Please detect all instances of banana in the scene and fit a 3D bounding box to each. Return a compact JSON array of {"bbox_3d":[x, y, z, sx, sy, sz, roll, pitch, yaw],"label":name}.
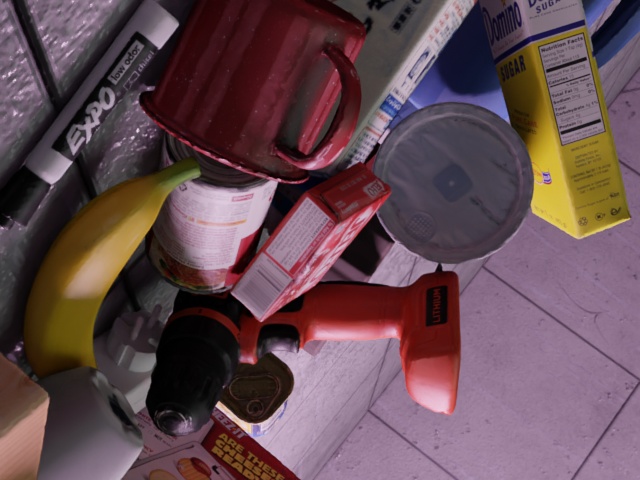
[{"bbox_3d":[-0.125,0.033,0.574,0.069,0.037,0.198,0,139,-36],"label":"banana"}]

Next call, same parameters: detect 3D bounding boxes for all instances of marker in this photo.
[{"bbox_3d":[-0.107,-0.055,0.478,0.121,0.020,0.020,-53,168,0],"label":"marker"}]

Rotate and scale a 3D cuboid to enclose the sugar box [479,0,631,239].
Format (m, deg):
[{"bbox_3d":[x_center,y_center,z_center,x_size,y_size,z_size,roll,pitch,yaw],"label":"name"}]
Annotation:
[{"bbox_3d":[0.153,-0.096,0.709,0.048,0.176,0.093,-21,-166,-4],"label":"sugar box"}]

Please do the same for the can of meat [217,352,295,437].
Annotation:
[{"bbox_3d":[-0.072,0.113,0.878,0.057,0.102,0.084,-48,169,-18],"label":"can of meat"}]

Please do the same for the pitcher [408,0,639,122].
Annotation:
[{"bbox_3d":[0.160,-0.189,0.791,0.243,0.145,0.149,-55,-177,34],"label":"pitcher"}]

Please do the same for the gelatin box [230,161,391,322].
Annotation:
[{"bbox_3d":[-0.004,0.001,0.630,0.089,0.030,0.073,-51,170,30],"label":"gelatin box"}]

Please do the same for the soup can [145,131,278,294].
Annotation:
[{"bbox_3d":[-0.062,-0.025,0.611,0.068,0.068,0.102,-44,165,-36],"label":"soup can"}]

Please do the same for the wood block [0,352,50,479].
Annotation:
[{"bbox_3d":[-0.211,0.118,0.404,0.205,0.090,0.091,-42,162,-41],"label":"wood block"}]

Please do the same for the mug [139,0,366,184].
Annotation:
[{"bbox_3d":[-0.023,-0.079,0.512,0.093,0.117,0.081,11,113,-45],"label":"mug"}]

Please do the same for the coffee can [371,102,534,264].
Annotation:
[{"bbox_3d":[0.089,-0.041,0.739,0.103,0.103,0.140,-55,179,7],"label":"coffee can"}]

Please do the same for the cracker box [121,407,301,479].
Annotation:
[{"bbox_3d":[-0.122,0.175,0.716,0.072,0.164,0.213,-55,167,19],"label":"cracker box"}]

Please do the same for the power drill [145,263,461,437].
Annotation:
[{"bbox_3d":[-0.006,0.064,0.675,0.184,0.187,0.057,-77,171,-58],"label":"power drill"}]

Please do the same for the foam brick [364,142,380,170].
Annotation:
[{"bbox_3d":[0.007,-0.051,0.826,0.051,0.053,0.078,-46,165,-32],"label":"foam brick"}]
